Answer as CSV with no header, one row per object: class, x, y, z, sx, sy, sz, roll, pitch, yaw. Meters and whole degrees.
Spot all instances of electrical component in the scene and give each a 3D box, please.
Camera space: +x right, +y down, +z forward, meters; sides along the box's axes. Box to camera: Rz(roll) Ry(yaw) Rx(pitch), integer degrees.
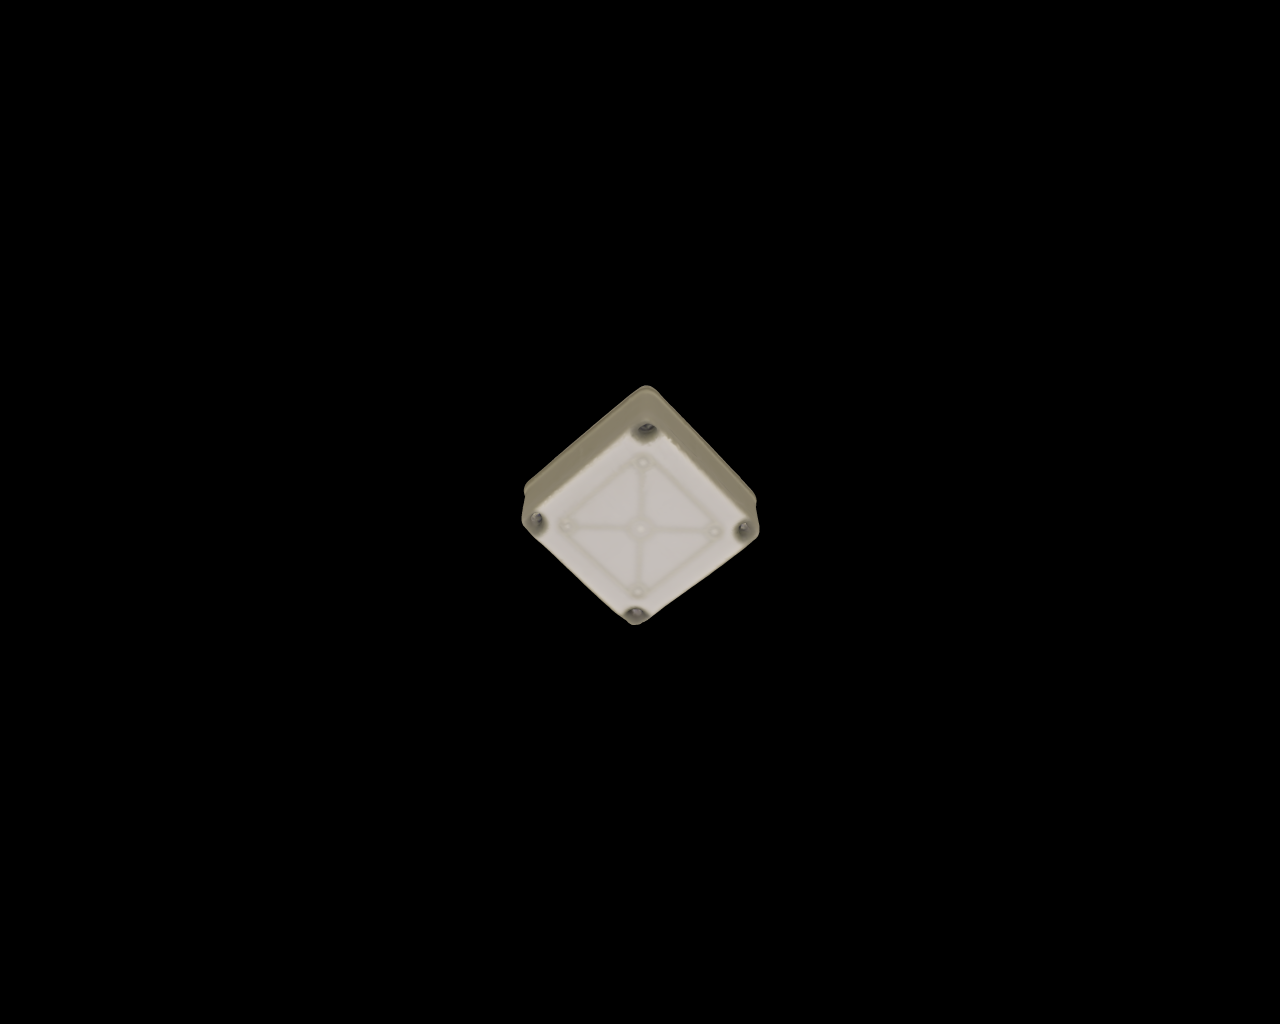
electrical component,0.001,-0.003,0.650,0.108,0.108,0.056,-38,22,18
